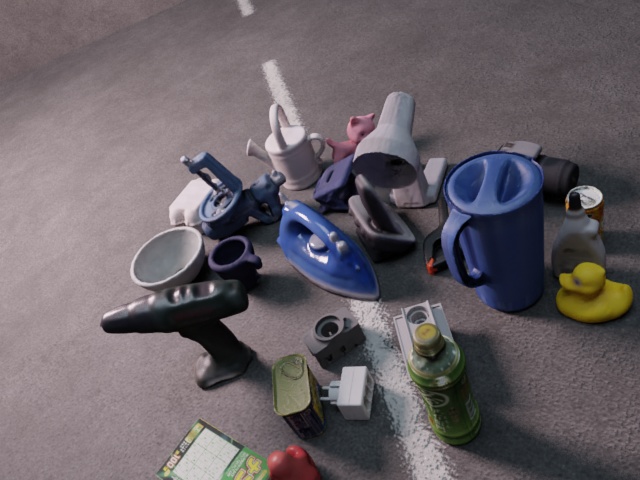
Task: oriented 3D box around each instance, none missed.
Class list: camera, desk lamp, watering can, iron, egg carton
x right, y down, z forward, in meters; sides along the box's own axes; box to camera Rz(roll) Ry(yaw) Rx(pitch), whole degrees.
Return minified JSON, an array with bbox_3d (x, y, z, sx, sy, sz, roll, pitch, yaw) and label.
[{"bbox_3d":[0.381,-0.115,1.031,0.136,0.101,0.143,17,56,38],"label":"camera"},{"bbox_3d":[0.156,-0.160,1.100,0.117,0.214,0.203,2,48,28],"label":"desk lamp"},{"bbox_3d":[-0.079,-0.212,1.284,0.173,0.194,0.100,-25,41,0],"label":"watering can"},{"bbox_3d":[0.010,0.004,1.056,0.119,0.142,0.257,-39,43,-15],"label":"iron"},{"bbox_3d":[-0.281,-0.083,1.344,0.107,0.070,0.150,6,50,31],"label":"egg carton"}]

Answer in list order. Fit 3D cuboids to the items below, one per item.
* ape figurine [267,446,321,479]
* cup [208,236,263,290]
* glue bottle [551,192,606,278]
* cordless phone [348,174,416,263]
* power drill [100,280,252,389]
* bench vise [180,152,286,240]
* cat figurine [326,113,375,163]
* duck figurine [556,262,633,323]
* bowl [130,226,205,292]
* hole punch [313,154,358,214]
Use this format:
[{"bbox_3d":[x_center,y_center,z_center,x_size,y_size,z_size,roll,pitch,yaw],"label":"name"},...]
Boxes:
[{"bbox_3d":[-0.043,0.320,0.790,0.075,0.092,0.078,19,57,39],"label":"ape figurine"},{"bbox_3d":[-0.148,0.055,1.115,0.117,0.095,0.092,9,51,33],"label":"cup"},{"bbox_3d":[0.386,-0.006,0.859,0.077,0.173,0.037,5,49,30],"label":"glue bottle"},{"bbox_3d":[0.097,-0.065,1.052,0.094,0.185,0.147,-29,41,-4],"label":"cordless phone"},{"bbox_3d":[-0.212,0.155,0.955,0.229,0.209,0.075,-22,41,3],"label":"power drill"},{"bbox_3d":[-0.188,-0.119,1.220,0.207,0.220,0.121,-34,42,-10],"label":"bench vise"},{"bbox_3d":[0.075,-0.229,1.285,0.127,0.118,0.067,-20,41,6],"label":"cat figurine"},{"bbox_3d":[0.401,0.069,0.840,0.104,0.086,0.077,-2,46,25],"label":"duck figurine"},{"bbox_3d":[-0.308,0.053,1.210,0.167,0.075,0.167,-14,42,13],"label":"bowl"},{"bbox_3d":[0.036,-0.121,1.211,0.100,0.091,0.109,1,47,27],"label":"hole punch"}]
